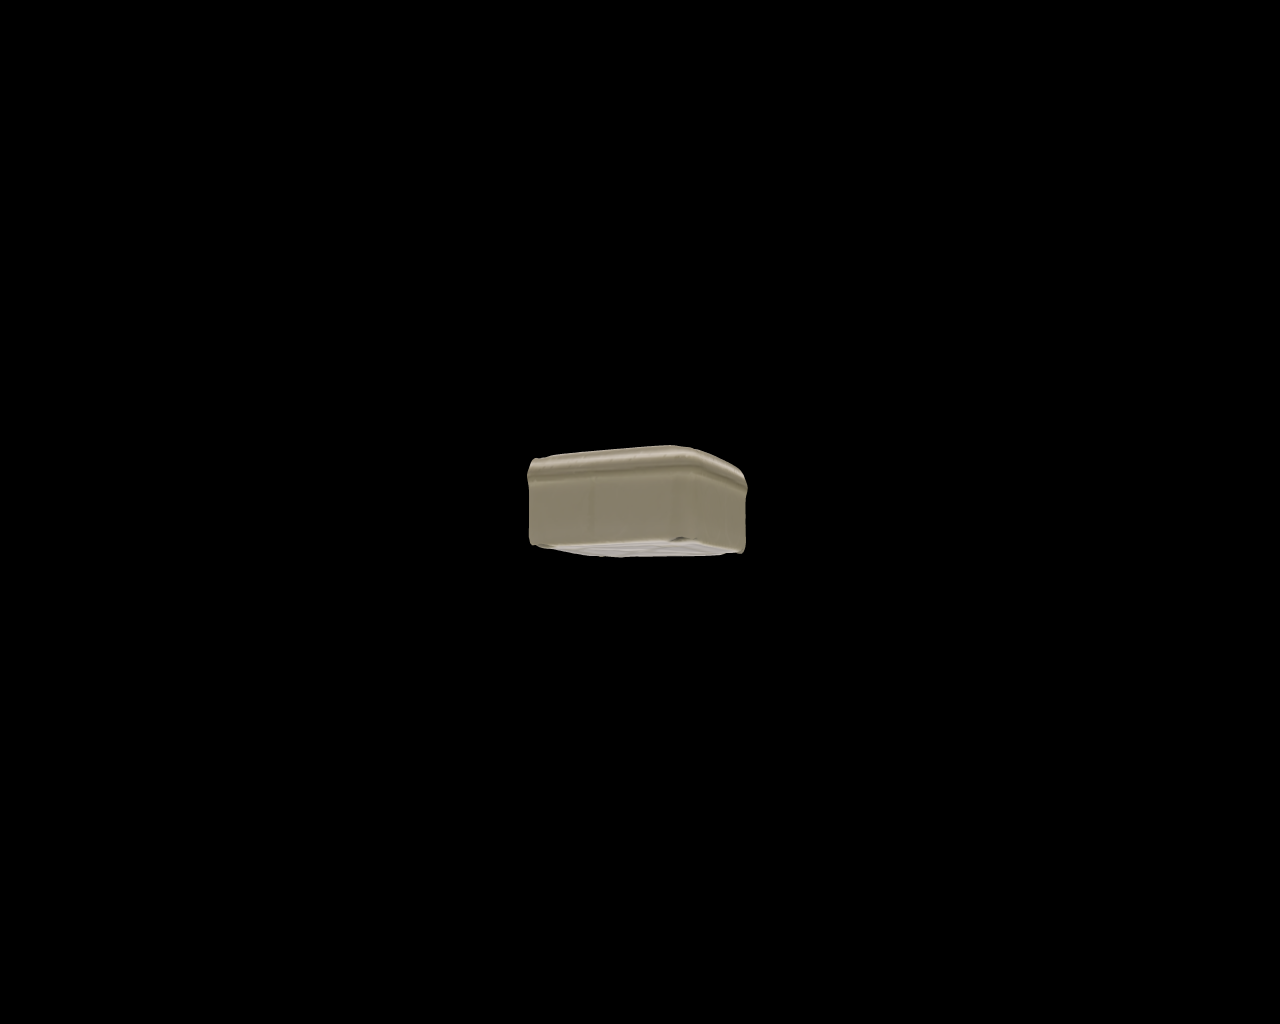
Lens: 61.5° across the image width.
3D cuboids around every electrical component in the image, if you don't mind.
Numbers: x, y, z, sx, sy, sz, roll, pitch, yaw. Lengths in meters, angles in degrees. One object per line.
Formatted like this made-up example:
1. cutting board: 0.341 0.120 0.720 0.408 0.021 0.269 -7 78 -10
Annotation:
1. electrical component: 0.001 -0.003 0.650 0.109 0.056 0.109 -3 -7 22
